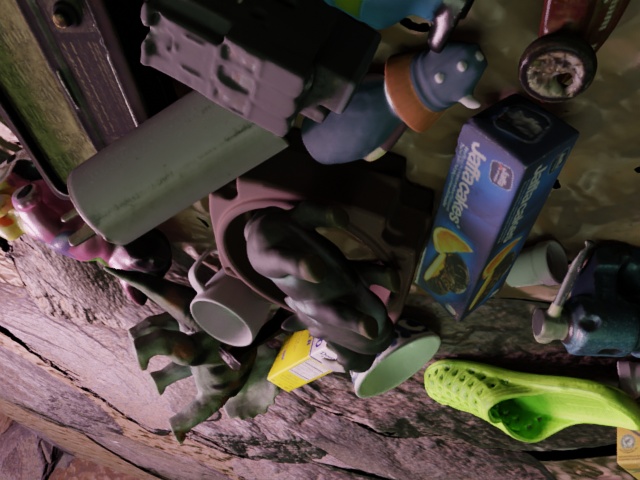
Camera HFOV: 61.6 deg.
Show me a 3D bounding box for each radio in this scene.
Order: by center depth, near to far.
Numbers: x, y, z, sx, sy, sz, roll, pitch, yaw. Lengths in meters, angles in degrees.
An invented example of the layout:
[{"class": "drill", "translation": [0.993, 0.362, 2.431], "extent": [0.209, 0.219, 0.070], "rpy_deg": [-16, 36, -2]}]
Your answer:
[{"class": "radio", "translation": [-0.203, -0.138, 0.459], "extent": [0.131, 0.073, 0.229], "rpy_deg": [-2, 141, 6]}]

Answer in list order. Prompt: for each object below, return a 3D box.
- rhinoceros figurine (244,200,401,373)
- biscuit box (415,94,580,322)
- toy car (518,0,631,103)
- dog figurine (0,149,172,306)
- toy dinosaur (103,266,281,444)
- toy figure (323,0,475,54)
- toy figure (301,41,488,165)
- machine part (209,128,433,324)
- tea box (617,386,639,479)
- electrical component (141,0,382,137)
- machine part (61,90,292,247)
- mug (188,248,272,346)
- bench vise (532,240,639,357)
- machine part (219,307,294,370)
[{"class": "rhinoceros figurine", "translation": [0.005, 0.051, 0.462], "extent": [0.112, 0.073, 0.190], "rpy_deg": [-8, 134, 35]}, {"class": "biscuit box", "translation": [0.134, -0.016, 0.439], "extent": [0.059, 0.063, 0.202], "rpy_deg": [47, 154, 30]}, {"class": "toy car", "translation": [0.135, -0.158, 0.253], "extent": [0.053, 0.089, 0.201], "rpy_deg": [12, 142, 22]}, {"class": "dog figurine", "translation": [-0.289, -0.009, 0.670], "extent": [0.192, 0.108, 0.219], "rpy_deg": [-4, 139, 32]}, {"class": "toy dinosaur", "translation": [-0.150, 0.148, 0.747], "extent": [0.131, 0.192, 0.404], "rpy_deg": [49, 153, 33]}, {"class": "toy figure", "translation": [0.011, -0.181, 0.303], "extent": [0.180, 0.082, 0.089], "rpy_deg": [27, 133, 2]}, {"class": "toy figure", "translation": [0.053, -0.104, 0.399], "extent": [0.154, 0.058, 0.064], "rpy_deg": [-20, 132, 38]}, {"class": "machine part", "translation": [-0.001, -0.002, 0.535], "extent": [0.201, 0.087, 0.201], "rpy_deg": [17, 142, 10]}, {"class": "tea box", "translation": [0.403, 0.194, 0.551], "extent": [0.068, 0.098, 0.169], "rpy_deg": [36, 144, -16]}, {"class": "electrical component", "translation": [-0.031, -0.136, 0.352], "extent": [0.134, 0.115, 0.058], "rpy_deg": [25, 149, -3]}, {"class": "machine part", "translation": [-0.113, -0.069, 0.436], "extent": [0.243, 0.079, 0.079], "rpy_deg": [-30, 125, 10]}, {"class": "mug", "translation": [-0.101, 0.053, 0.641], "extent": [0.109, 0.107, 0.081], "rpy_deg": [45, 137, -14]}, {"class": "bench vise", "translation": [0.286, 0.113, 0.408], "extent": [0.224, 0.241, 0.128], "rpy_deg": [9, 141, -7]}, {"class": "machine part", "translation": [-0.065, 0.116, 0.686], "extent": [0.039, 0.139, 0.084], "rpy_deg": [55, 146, 6]}]
